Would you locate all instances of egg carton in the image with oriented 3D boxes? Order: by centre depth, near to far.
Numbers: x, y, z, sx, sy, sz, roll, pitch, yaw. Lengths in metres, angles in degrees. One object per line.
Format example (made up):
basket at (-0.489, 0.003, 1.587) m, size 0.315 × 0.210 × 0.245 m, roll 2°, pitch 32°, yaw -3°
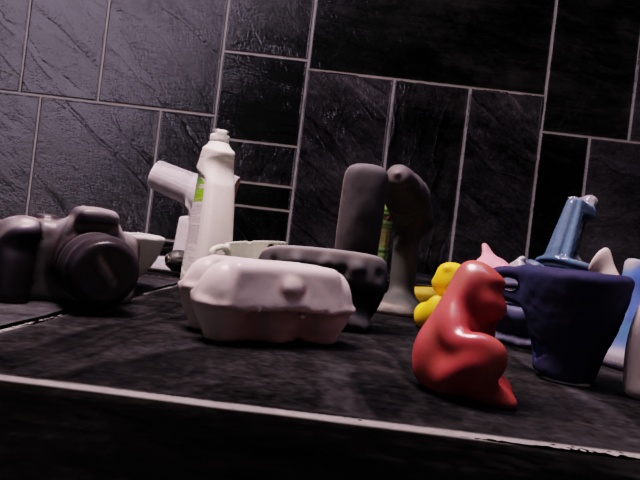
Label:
egg carton at (-0.048, 0.054, 0.522) m, size 0.151 × 0.069 × 0.107 m, roll 7°, pitch 0°, yaw -29°

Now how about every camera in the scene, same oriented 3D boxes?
camera at (-0.242, 0.015, 0.569) m, size 0.144 × 0.101 × 0.136 m, roll 7°, pitch 0°, yaw -32°

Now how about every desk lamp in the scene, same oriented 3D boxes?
desk lamp at (-0.269, -0.043, 1.133) m, size 0.203 × 0.213 × 0.118 m, roll 7°, pitch 0°, yaw -3°

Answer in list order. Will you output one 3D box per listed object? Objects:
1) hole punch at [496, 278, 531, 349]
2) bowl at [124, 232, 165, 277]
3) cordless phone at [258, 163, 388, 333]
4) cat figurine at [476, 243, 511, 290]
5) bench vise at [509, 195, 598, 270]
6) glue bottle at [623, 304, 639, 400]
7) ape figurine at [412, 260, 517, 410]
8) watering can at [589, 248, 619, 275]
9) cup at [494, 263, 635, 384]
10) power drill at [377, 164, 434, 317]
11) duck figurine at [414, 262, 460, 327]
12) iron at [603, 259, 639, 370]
hole punch at (0.241, 0.078, 0.690) m, size 0.108 × 0.091 × 0.101 m, roll 7°, pitch 0°, yaw 39°
bowl at (-0.293, 0.023, 0.757) m, size 0.167 × 0.075 × 0.167 m, roll 7°, pitch 0°, yaw 0°
cordless phone at (0.006, 0.002, 0.644) m, size 0.148 × 0.185 × 0.094 m, roll 7°, pitch 0°, yaw -13°
cat figurine at (0.238, 0.065, 0.814) m, size 0.067 × 0.118 × 0.128 m, roll 7°, pitch 0°, yaw 14°
bench vise at (0.385, 0.031, 0.891) m, size 0.121 × 0.220 × 0.208 m, roll 7°, pitch 0°, yaw 41°
glue bottle at (0.283, 0.041, 0.438) m, size 0.078 × 0.173 × 0.037 m, roll 7°, pitch 0°, yaw 25°
ape figurine at (0.104, 0.060, 0.394) m, size 0.075 × 0.092 × 0.078 m, roll 7°, pitch 0°, yaw 31°
watering can at (0.436, 0.049, 0.724) m, size 0.172 × 0.194 × 0.101 m, roll 7°, pitch 0°, yaw 19°
cup at (0.199, 0.070, 0.492) m, size 0.117 × 0.095 × 0.092 m, roll 7°, pitch 0°, yaw 30°
power drill at (0.127, 0.006, 0.858) m, size 0.075 × 0.208 × 0.230 m, roll 7°, pitch 0°, yaw 17°
duck figurine at (0.162, 0.071, 0.732) m, size 0.077 × 0.086 × 0.105 m, roll 7°, pitch 0°, yaw 29°
iron at (0.369, 0.067, 0.547) m, size 0.119 × 0.141 × 0.257 m, roll 7°, pitch 0°, yaw -38°
